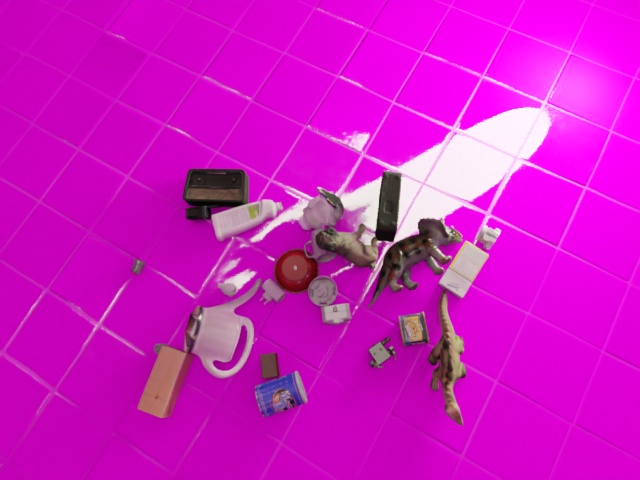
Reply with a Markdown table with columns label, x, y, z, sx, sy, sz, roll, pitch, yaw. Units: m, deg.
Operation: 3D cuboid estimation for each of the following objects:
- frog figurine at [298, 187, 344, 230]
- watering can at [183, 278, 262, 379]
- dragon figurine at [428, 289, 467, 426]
| label | x | y | z | sx | sy | sz | roll | pitch | yaw |
| --- | --- | --- | --- | --- | --- | --- | --- | --- | --- |
| frog figurine | 0.006 | -0.092 | 1.822 | 0.139 | 0.123 | 0.157 | 42 | 116 | 20 |
| watering can | -0.320 | 0.272 | 1.704 | 0.223 | 0.102 | 0.354 | 18 | 68 | -16 |
| dragon figurine | 0.390 | 0.341 | 1.564 | 0.122 | 0.240 | 0.416 | -5 | 74 | 9 |
